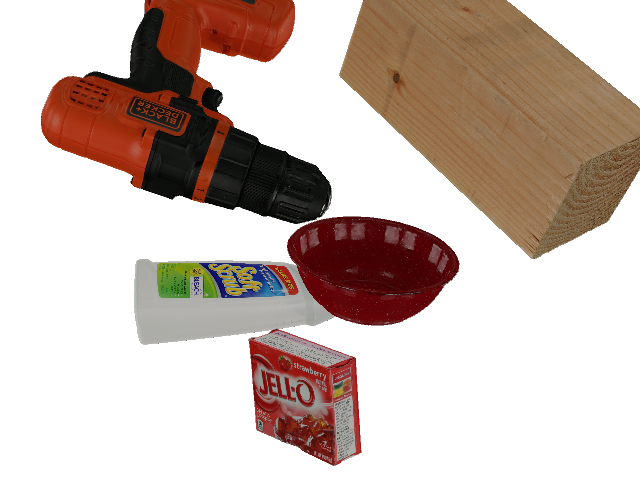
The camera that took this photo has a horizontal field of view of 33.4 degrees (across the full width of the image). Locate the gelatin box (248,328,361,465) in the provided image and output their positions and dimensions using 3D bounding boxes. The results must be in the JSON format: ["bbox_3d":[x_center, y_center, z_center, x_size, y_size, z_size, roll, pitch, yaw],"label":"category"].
[{"bbox_3d":[-0.012,0.109,0.755,0.030,0.073,0.089,-17,21,-39],"label":"gelatin box"}]

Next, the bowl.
[{"bbox_3d":[0.047,0.034,1.004,0.162,0.055,0.162,5,25,-2],"label":"bowl"}]

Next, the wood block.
[{"bbox_3d":[0.119,-0.097,0.744,0.090,0.091,0.206,-23,57,-35],"label":"wood block"}]

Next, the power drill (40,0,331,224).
[{"bbox_3d":[-0.069,-0.101,0.706,0.184,0.187,0.057,20,-45,-7],"label":"power drill"}]

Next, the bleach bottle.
[{"bbox_3d":[-0.078,0.059,1.186,0.250,0.068,0.102,-5,35,-5],"label":"bleach bottle"}]
